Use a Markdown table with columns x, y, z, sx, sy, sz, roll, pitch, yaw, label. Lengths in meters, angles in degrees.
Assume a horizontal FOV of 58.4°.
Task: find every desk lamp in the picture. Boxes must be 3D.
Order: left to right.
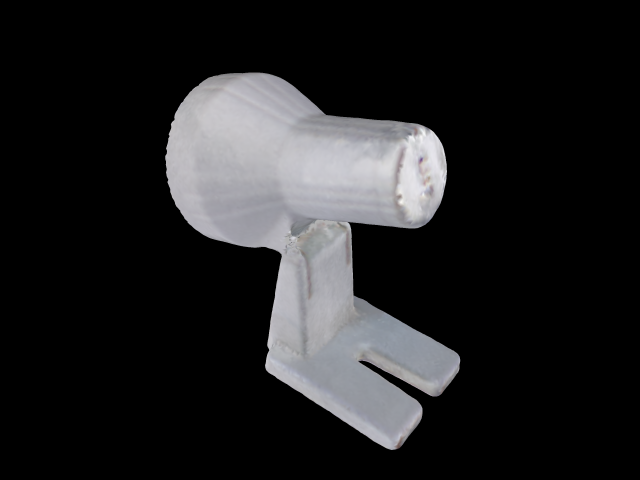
| x | y | z | sx | sy | sz | roll | pitch | yaw | label |
| --- | --- | --- | --- | --- | --- | --- | --- | --- | --- |
| 0.004 | 0.001 | 0.400 | 0.202 | 0.214 | 0.118 | 26 | 46 | 28 | desk lamp |
